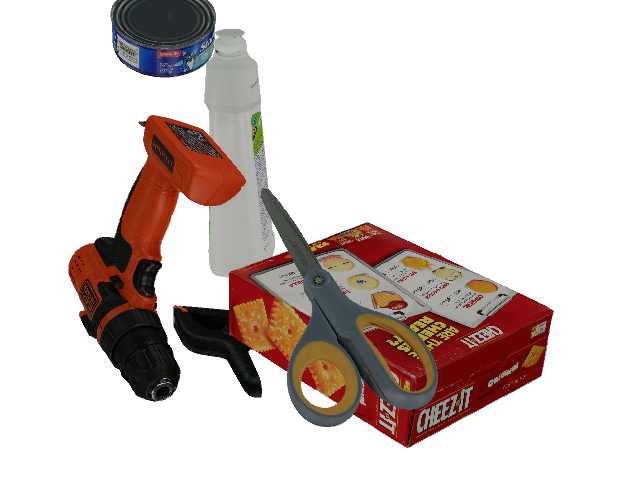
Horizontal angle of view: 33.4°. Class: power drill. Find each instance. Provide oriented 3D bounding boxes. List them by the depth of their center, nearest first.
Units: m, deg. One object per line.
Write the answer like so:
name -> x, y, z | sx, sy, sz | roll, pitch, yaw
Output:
power drill -> -0.131, 0.010, 0.849 | 0.057, 0.188, 0.185 | 13, 25, -41

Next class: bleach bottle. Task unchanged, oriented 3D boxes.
bleach bottle -> -0.085, -0.092, 1.091 | 0.068, 0.251, 0.102 | 1, 27, 3

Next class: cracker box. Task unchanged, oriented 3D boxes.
cracker box -> 0.052, 0.068, 0.872 | 0.163, 0.072, 0.214 | -19, 33, -38

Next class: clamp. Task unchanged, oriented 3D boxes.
clamp -> -0.101, 0.122, 1.261 | 0.210, 0.036, 0.164 | 15, 23, 27

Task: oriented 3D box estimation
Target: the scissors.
scissors -> -0.012, 0.042, 0.665 | 0.096, 0.016, 0.202 | -31, 53, -25

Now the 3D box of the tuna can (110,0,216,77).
tuna can -> -0.130, -0.174, 0.883 | 0.086, 0.086, 0.034 | 0, -42, -8

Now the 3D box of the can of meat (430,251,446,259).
can of meat -> 0.110, 0.063, 1.146 | 0.057, 0.084, 0.102 | 6, 14, -19
